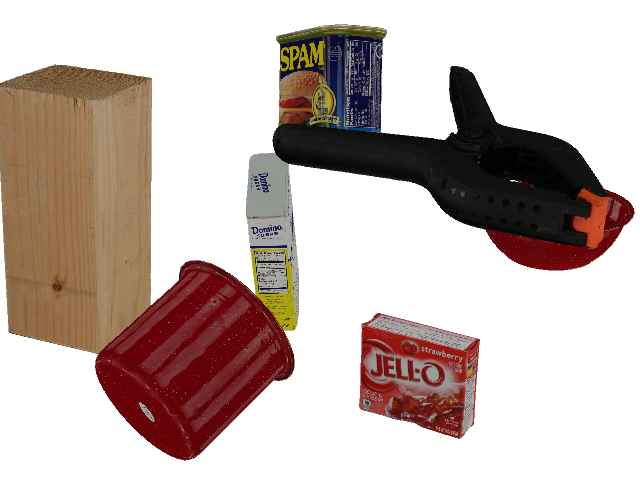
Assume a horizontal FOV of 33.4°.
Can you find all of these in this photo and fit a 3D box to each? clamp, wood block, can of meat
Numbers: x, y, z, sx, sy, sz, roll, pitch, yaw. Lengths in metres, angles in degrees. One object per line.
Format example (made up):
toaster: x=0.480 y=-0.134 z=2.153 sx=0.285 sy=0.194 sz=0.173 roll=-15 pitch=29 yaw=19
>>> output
clamp: x=0.081 y=-0.048 z=0.647 sx=0.164 sy=0.036 sz=0.210 roll=-19 pitch=36 yaw=-24
wood block: x=-0.194 y=-0.027 z=0.854 sx=0.091 sy=0.206 sz=0.090 roll=11 pitch=23 yaw=16
can of meat: x=0.007 y=-0.121 z=0.842 sx=0.057 sy=0.084 sz=0.102 roll=-1 pitch=4 yaw=-31

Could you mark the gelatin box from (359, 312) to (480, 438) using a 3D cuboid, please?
gelatin box: x=0.073 y=0.102 z=0.807 sx=0.089 sy=0.073 sz=0.030 roll=13 pitch=23 yaw=28

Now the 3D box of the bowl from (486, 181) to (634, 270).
bowl: x=0.237 y=-0.012 z=1.097 sx=0.162 sy=0.055 sz=0.162 roll=-1 pitch=22 yaw=0

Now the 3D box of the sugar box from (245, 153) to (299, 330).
sugar box: x=-0.049 y=0.004 z=1.095 sx=0.048 sy=0.093 sz=0.176 roll=-3 pitch=-44 yaw=3

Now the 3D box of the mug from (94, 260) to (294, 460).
mug: x=-0.081 y=0.075 z=0.633 sx=0.081 sy=0.093 sz=0.117 roll=-43 pitch=9 yaw=-29
